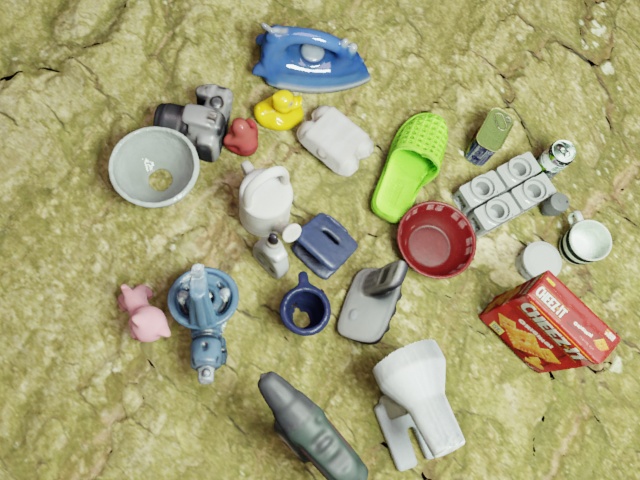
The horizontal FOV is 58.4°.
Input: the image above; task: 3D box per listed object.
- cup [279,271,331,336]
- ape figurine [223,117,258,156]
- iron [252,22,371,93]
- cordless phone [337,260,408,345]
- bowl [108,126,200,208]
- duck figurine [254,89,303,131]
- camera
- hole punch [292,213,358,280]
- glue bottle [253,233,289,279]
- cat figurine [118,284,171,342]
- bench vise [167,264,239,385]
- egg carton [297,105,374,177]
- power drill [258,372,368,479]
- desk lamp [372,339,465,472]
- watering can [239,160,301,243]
[{"bbox_3d":[-0.032,0.123,1.055,0.092,0.095,0.118,-3,74,-8],"label":"cup"},{"bbox_3d":[-0.156,-0.213,1.141,0.078,0.092,0.076,-23,77,-13],"label":"ape figurine"},{"bbox_3d":[-0.008,-0.389,1.187,0.258,0.141,0.118,5,73,-6],"label":"iron"},{"bbox_3d":[0.101,0.109,1.029,0.094,0.185,0.148,20,72,-1],"label":"cordless phone"},{"bbox_3d":[-0.314,-0.129,1.104,0.167,0.074,0.167,2,73,-7],"label":"bowl"},{"bbox_3d":[-0.083,-0.274,1.172,0.104,0.086,0.077,-4,74,-9],"label":"duck figurine"},{"bbox_3d":[-0.251,-0.245,1.134,0.137,0.100,0.143,13,72,-3],"label":"camera"},{"bbox_3d":[0.010,0.004,1.098,0.108,0.091,0.101,42,73,6],"label":"hole punch"},{"bbox_3d":[-0.086,0.019,1.038,0.037,0.173,0.078,-41,82,-16],"label":"glue bottle"},{"bbox_3d":[-0.311,0.131,1.004,0.067,0.117,0.128,-32,80,-15],"label":"cat figurine"},{"bbox_3d":[-0.185,0.128,0.967,0.121,0.219,0.207,-20,77,-13],"label":"bench vise"},{"bbox_3d":[0.030,-0.203,1.174,0.150,0.069,0.107,39,73,5],"label":"egg carton"},{"bbox_3d":[-0.022,0.313,0.939,0.076,0.208,0.229,-43,83,-17],"label":"power drill"},{"bbox_3d":[0.166,0.283,0.970,0.118,0.213,0.203,-19,76,-12],"label":"desk lamp"},{"bbox_3d":[-0.093,-0.075,1.054,0.173,0.194,0.101,36,72,4],"label":"watering can"}]
